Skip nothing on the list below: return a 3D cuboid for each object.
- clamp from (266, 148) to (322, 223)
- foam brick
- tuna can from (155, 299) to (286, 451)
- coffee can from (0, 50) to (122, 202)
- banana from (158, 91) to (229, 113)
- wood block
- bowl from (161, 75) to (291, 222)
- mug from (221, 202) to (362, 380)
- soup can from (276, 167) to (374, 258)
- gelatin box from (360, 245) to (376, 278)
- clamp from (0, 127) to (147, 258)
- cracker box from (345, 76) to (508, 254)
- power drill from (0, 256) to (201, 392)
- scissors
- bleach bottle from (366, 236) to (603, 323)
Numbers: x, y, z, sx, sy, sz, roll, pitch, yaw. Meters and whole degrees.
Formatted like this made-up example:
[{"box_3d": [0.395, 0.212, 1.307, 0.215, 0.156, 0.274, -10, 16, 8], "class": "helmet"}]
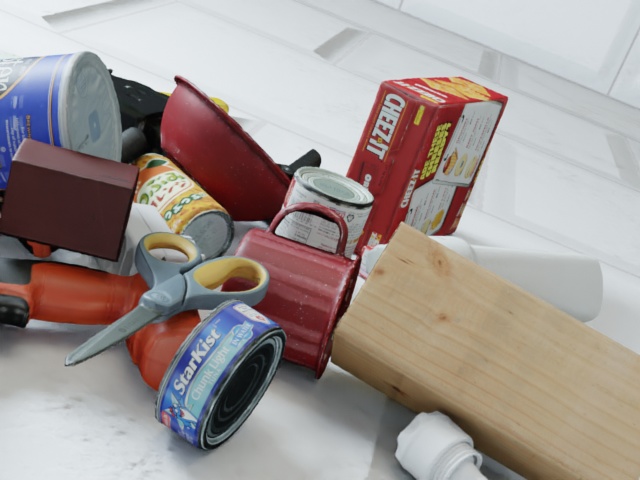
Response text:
[{"box_3d": [-0.037, -0.057, 1.065, 0.164, 0.036, 0.210, 7, 27, -33], "class": "clamp"}, {"box_3d": [-0.159, -0.025, 0.678, 0.078, 0.051, 0.053, 14, 18, -9], "class": "foam brick"}, {"box_3d": [-0.057, 0.079, 0.622, 0.034, 0.086, 0.086, 31, 22, 17], "class": "tuna can"}, {"box_3d": [-0.223, -0.077, 0.753, 0.140, 0.103, 0.102, -3, 18, 10], "class": "coffee can"}, {"box_3d": [-0.165, -0.146, 1.162, 0.197, 0.037, 0.070, 3, 29, -42], "class": "banana"}, {"box_3d": [0.118, 0.088, 0.709, 0.206, 0.090, 0.091, 30, -18, 9], "class": "wood block"}, {"box_3d": [-0.086, -0.067, 0.924, 0.162, 0.055, 0.162, 45, -5, 5], "class": "bowl"}, {"box_3d": [-0.020, 0.030, 0.750, 0.081, 0.117, 0.093, 19, 8, 7], "class": "mug"}, {"box_3d": [-0.006, 0.001, 0.851, 0.068, 0.102, 0.068, 19, 20, -7], "class": "soup can"}, {"box_3d": [0.088, 0.035, 0.966, 0.089, 0.030, 0.073, 34, 23, 32], "class": "gelatin box"}, {"box_3d": [-0.211, -0.044, 0.827, 0.120, 0.039, 0.171, -3, 29, 9], "class": "clamp"}, {"box_3d": [0.101, -0.078, 1.075, 0.072, 0.164, 0.213, 28, 20, 21], "class": "cracker box"}, {"box_3d": [-0.167, 0.045, 0.636, 0.187, 0.057, 0.184, 14, 21, -21], "class": "power drill"}, {"box_3d": [-0.106, 0.029, 0.632, 0.096, 0.016, 0.201, 29, 22, 27], "class": "scissors"}, {"box_3d": [0.128, 0.032, 0.884, 0.250, 0.068, 0.103, 9, -10, -43], "class": "bleach bottle"}]
